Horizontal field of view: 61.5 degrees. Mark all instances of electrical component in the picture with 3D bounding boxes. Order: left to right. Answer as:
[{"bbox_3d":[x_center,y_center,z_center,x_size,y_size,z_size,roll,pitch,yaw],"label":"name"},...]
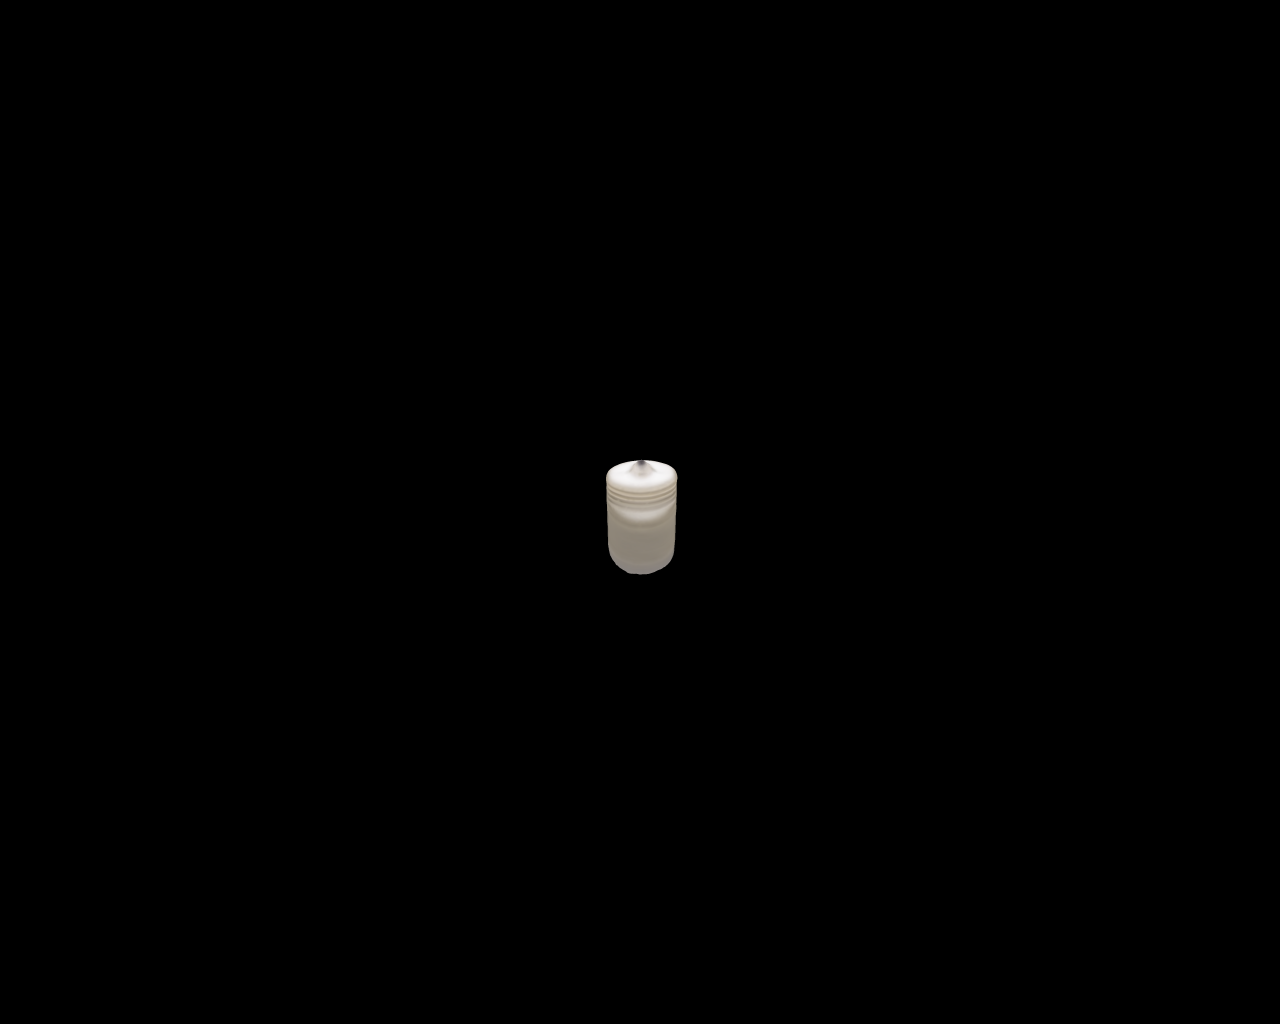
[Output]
[{"bbox_3d":[0.001,-0.003,0.650,0.043,0.043,0.080,0,-43,0],"label":"electrical component"}]
